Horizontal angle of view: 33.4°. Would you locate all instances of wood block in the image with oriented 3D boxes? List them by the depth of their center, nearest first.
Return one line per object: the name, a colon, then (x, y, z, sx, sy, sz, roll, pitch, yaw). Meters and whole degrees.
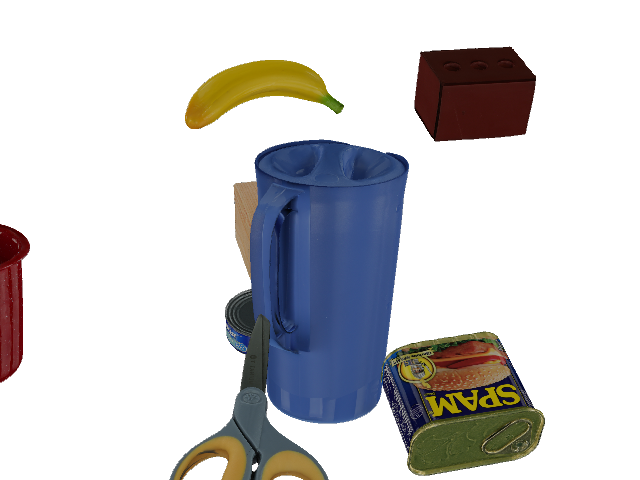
wood block: (-0.049, 0.003, 1.357, 0.090, 0.090, 0.206, -6, 28, -12)

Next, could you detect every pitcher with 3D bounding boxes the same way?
pitcher: (0.000, 0.041, 0.954, 0.149, 0.243, 0.145, -3, 22, -13)

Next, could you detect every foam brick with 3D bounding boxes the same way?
foam brick: (0.118, -0.113, 0.819, 0.078, 0.051, 0.053, -6, 38, -13)

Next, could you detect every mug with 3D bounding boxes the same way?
mug: (-0.231, 0.044, 0.641, 0.093, 0.081, 0.117, 20, 26, 35)

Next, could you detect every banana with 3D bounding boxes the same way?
banana: (-0.064, -0.153, 1.091, 0.197, 0.070, 0.037, -13, -37, -37)

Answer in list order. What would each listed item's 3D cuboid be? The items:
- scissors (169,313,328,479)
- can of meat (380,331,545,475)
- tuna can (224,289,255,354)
scissors: (-0.025, 0.106, 0.624, 0.096, 0.016, 0.201, 12, 31, 13)
can of meat: (0.102, 0.119, 0.794, 0.102, 0.057, 0.084, -7, 42, -12)
tuna can: (-0.063, 0.092, 1.191, 0.086, 0.034, 0.086, 1, 36, -1)
